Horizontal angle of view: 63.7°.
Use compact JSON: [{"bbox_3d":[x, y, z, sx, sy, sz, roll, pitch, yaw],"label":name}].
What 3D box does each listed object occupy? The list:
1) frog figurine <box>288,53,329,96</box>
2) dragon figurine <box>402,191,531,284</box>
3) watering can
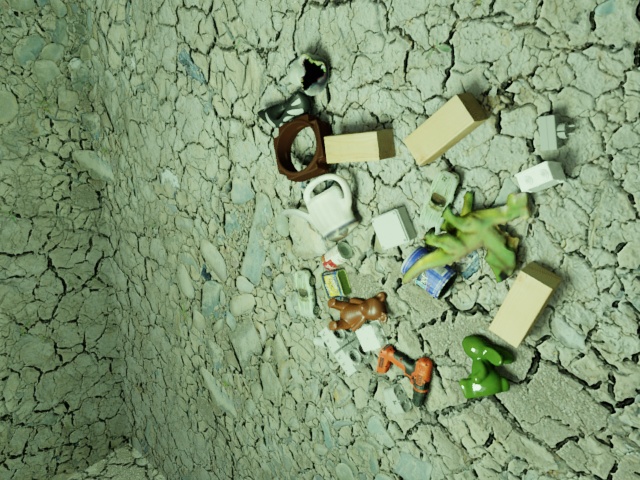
[{"bbox_3d":[-0.038,-0.544,1.703,0.160,0.123,0.136,-146,36,-75],"label":"frog figurine"},{"bbox_3d":[0.422,0.023,1.413,0.245,0.123,0.404,38,114,20],"label":"dragon figurine"},{"bbox_3d":[0.005,-0.090,1.785,0.342,0.105,0.225,-33,82,46],"label":"watering can"}]
